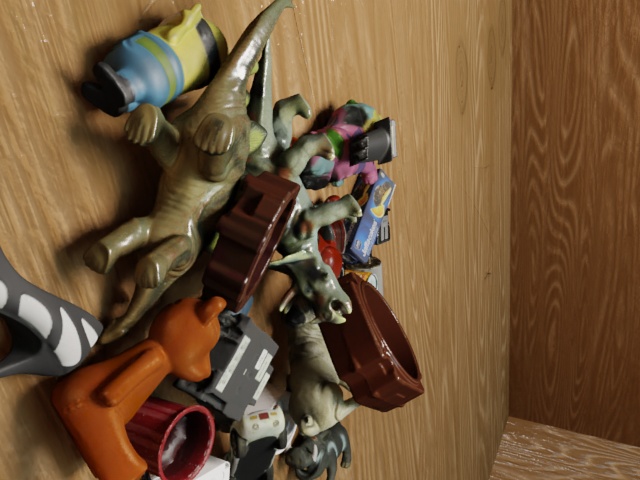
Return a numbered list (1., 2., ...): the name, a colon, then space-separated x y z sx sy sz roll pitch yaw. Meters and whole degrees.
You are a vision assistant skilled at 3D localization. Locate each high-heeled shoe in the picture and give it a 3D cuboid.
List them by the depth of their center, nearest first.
1. high-heeled shoe: -0.265 0.018 0.476 0.145 0.086 0.248 -32 126 -58

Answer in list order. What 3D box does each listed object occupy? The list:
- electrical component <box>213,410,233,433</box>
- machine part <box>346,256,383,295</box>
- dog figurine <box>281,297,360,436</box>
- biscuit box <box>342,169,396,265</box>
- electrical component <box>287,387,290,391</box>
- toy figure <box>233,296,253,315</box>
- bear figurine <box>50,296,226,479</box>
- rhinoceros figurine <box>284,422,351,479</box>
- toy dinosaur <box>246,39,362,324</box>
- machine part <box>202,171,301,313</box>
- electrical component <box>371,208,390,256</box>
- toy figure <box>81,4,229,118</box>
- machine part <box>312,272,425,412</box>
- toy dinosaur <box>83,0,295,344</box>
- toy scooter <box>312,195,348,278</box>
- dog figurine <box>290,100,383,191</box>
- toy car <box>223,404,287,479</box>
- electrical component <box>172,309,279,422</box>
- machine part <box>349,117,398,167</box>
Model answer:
1. electrical component: -0.144 0.223 0.764 0.078 0.045 0.102 -89 174 -66
2. machine part: 0.096 0.123 1.132 0.079 0.079 0.243 -33 122 -54
3. dog figurine: -0.024 0.196 0.865 0.190 0.121 0.172 60 14 0
4. biscuit box: 0.088 -0.048 1.091 0.059 0.063 0.202 42 58 -35
5. electrical component: -0.039 0.283 0.977 0.063 0.021 0.094 -10 104 -59
6. toy figure: -0.146 0.127 0.723 0.064 0.058 0.154 47 54 -17
7. bear figurine: -0.176 0.150 0.580 0.196 0.120 0.132 -30 97 -35
8. rhinoceros figurine: 0.001 0.398 1.016 0.190 0.073 0.112 6 91 -61
9. toy dinosaur: -0.060 -0.070 0.772 0.404 0.192 0.131 63 -4 -20
10. machine part: -0.084 -0.001 0.655 0.179 0.056 0.179 23 92 -88
11. electrical component: 0.120 -0.010 1.181 0.075 0.048 0.119 -10 103 -59
12. toy figure: -0.174 -0.191 0.595 0.180 0.082 0.089 -57 136 -42
13. machine part: 0.082 0.165 0.871 0.200 0.087 0.201 40 22 -54
14. toy dinosaur: -0.131 -0.091 0.605 0.471 0.105 0.198 -63 174 3
15. toy scooter: -0.002 -0.003 0.939 0.135 0.075 0.184 34 63 -58
16. dog figurine: 0.017 -0.169 0.914 0.219 0.109 0.191 14 84 -58
17. toy car: -0.097 0.303 0.770 0.073 0.056 0.201 -4 137 -22
18. electrical component: -0.112 0.163 0.686 0.115 0.058 0.134 -59 152 -22
19. machine part: 0.094 -0.161 0.906 0.139 0.039 0.084 -31 125 -51
